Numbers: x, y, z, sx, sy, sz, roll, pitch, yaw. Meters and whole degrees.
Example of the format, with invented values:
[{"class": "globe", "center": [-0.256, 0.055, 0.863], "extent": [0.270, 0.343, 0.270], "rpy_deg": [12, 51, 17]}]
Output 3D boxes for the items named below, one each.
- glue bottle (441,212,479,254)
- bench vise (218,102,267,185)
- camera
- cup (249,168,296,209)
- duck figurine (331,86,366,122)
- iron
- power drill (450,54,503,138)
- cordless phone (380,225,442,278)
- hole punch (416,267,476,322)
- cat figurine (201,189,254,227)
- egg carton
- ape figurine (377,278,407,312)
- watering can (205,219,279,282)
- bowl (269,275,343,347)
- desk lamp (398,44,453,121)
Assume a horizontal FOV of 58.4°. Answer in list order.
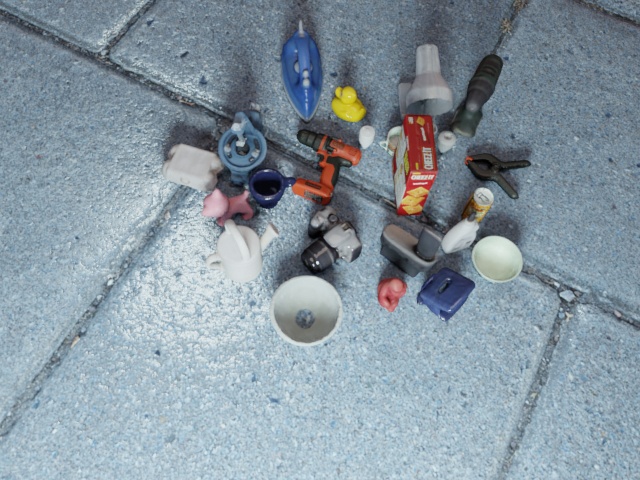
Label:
[{"class": "glue bottle", "center": [0.346, -0.024, 1.372], "extent": [0.078, 0.173, 0.037], "rpy_deg": [-17, 67, -10]}, {"class": "bench vise", "center": [-0.198, -0.271, 1.429], "extent": [0.121, 0.220, 0.207], "rpy_deg": [-6, 65, -6]}, {"class": "camera", "center": [0.013, 0.005, 1.380], "extent": [0.137, 0.101, 0.143], "rpy_deg": [-36, 72, -18]}, {"class": "cup", "center": [-0.118, -0.123, 1.434], "extent": [0.118, 0.095, 0.091], "rpy_deg": [-13, 66, -9]}, {"class": "duck figurine", "center": [0.081, -0.381, 1.571], "extent": [0.104, 0.086, 0.078], "rpy_deg": [35, 68, 12]}, {"class": "iron", "center": [-0.044, -0.467, 1.573], "extent": [0.118, 0.141, 0.258], "rpy_deg": [-5, 65, -5]}, {"class": "power drill", "center": [0.414, -0.371, 1.518], "extent": [0.075, 0.208, 0.230], "rpy_deg": [23, 66, 8]}, {"class": "cordless phone", "center": [0.218, -0.003, 1.349], "extent": [0.147, 0.185, 0.094], "rpy_deg": [33, 68, 12]}, {"class": "hole punch", "center": [0.294, 0.122, 1.347], "extent": [0.101, 0.091, 0.109], "rpy_deg": [41, 69, 15]}, {"class": "cat figurine", "center": [-0.230, -0.088, 1.399], "extent": [0.128, 0.118, 0.067], "rpy_deg": [-19, 67, -12]}, {"class": "egg carton", "center": [-0.325, -0.184, 1.464], "extent": [0.150, 0.069, 0.107], "rpy_deg": [16, 65, 4]}, {"class": "ape figurine", "center": [0.171, 0.117, 1.341], "extent": [0.078, 0.092, 0.076], "rpy_deg": [-20, 68, -12]}, {"class": "watering can", "center": [-0.179, 0.012, 1.313], "extent": [0.100, 0.194, 0.173], "rpy_deg": [38, 69, 14]}, {"class": "bowl", "center": [-0.032, 0.170, 1.315], "extent": [0.167, 0.075, 0.167], "rpy_deg": [1, 65, -3]}, {"class": "desk lamp", "center": [0.273, -0.397, 1.519], "extent": [0.118, 0.213, 0.203], "rpy_deg": [-1, 65, -3]}]
